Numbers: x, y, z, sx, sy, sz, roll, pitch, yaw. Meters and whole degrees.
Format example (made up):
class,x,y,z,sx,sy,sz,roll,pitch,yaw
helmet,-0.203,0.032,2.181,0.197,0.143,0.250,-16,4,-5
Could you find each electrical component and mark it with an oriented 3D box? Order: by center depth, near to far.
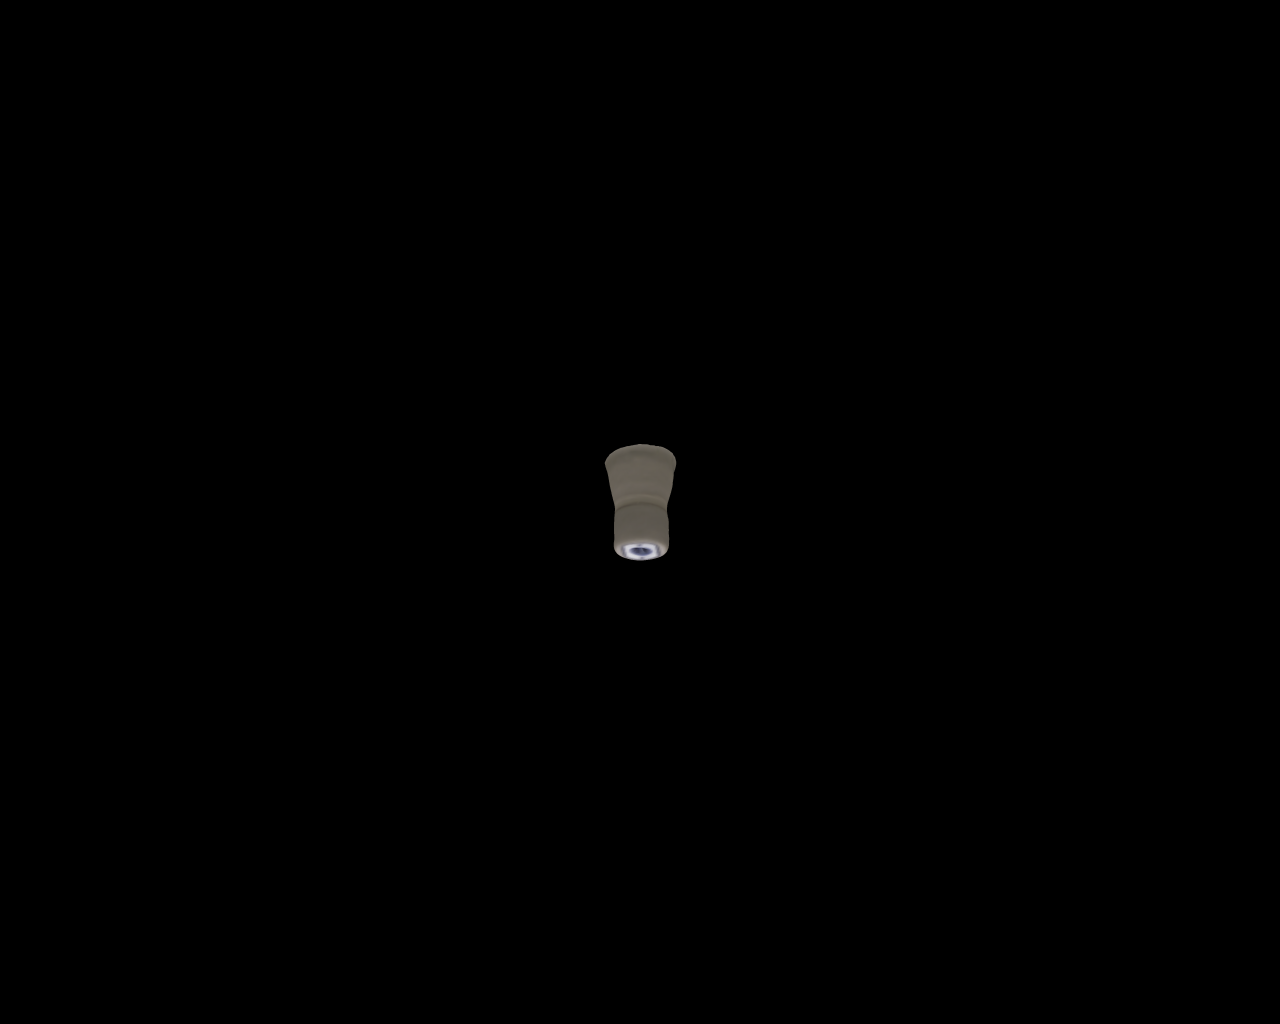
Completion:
class,x,y,z,sx,sy,sz,roll,pitch,yaw
electrical component,0.001,-0.003,0.650,0.044,0.065,0.044,0,-26,0
